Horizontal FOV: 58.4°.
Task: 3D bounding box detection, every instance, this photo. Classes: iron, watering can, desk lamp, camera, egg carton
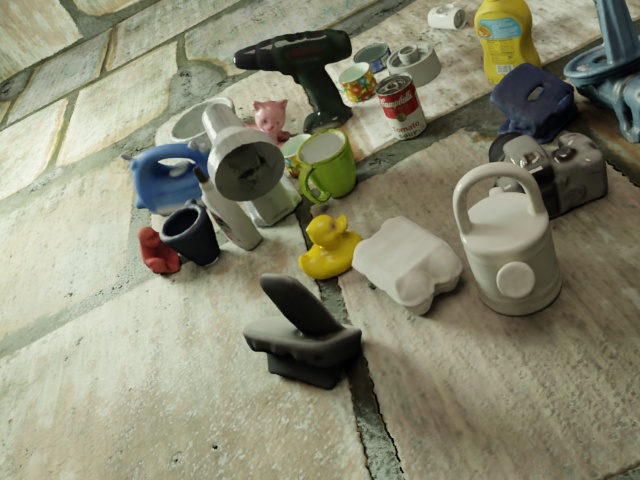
[{"bbox_3d":[-0.276,-0.144,1.161,0.257,0.142,0.118,-11,42,23],"label":"iron"},{"bbox_3d":[0.215,-0.004,0.654,0.101,0.195,0.172,-29,38,2],"label":"watering can"},{"bbox_3d":[-0.123,-0.124,0.983,0.118,0.214,0.202,-32,38,-2],"label":"desk lamp"},{"bbox_3d":[0.297,-0.107,0.791,0.143,0.101,0.136,-22,39,9],"label":"camera"},{"bbox_3d":[0.117,0.032,0.777,0.107,0.070,0.149,-39,39,-12],"label":"egg carton"}]

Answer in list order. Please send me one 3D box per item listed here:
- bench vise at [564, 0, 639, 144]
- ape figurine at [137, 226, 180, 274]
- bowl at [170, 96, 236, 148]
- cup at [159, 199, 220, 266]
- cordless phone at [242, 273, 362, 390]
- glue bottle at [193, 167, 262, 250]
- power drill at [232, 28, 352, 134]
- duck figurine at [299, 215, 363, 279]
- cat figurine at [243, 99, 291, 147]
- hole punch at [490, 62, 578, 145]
[{"bbox_3d":[0.423,-0.259,0.782,0.121,0.220,0.206,-37,39,-8],"label":"bench vise"},{"bbox_3d":[-0.298,0.014,1.041,0.075,0.092,0.078,2,48,34],"label":"ape figurine"},{"bbox_3d":[-0.257,-0.254,1.326,0.167,0.075,0.167,-17,40,15],"label":"bowl"},{"bbox_3d":[-0.219,-0.009,1.014,0.091,0.095,0.117,-18,40,15],"label":"cup"},{"bbox_3d":[-0.043,0.094,0.715,0.147,0.185,0.094,1,47,33],"label":"cordless phone"},{"bbox_3d":[-0.166,-0.057,0.970,0.077,0.174,0.037,17,58,43],"label":"glue bottle"},{"bbox_3d":[-0.032,-0.318,1.145,0.229,0.209,0.075,-16,40,16],"label":"power drill"},{"bbox_3d":[0.008,0.003,0.864,0.104,0.086,0.077,-32,38,-2],"label":"duck figurine"},{"bbox_3d":[-0.117,-0.244,1.190,0.127,0.118,0.067,-8,43,26],"label":"cat figurine"},{"bbox_3d":[0.336,-0.217,0.896,0.109,0.091,0.100,-45,41,-18],"label":"hole punch"}]
